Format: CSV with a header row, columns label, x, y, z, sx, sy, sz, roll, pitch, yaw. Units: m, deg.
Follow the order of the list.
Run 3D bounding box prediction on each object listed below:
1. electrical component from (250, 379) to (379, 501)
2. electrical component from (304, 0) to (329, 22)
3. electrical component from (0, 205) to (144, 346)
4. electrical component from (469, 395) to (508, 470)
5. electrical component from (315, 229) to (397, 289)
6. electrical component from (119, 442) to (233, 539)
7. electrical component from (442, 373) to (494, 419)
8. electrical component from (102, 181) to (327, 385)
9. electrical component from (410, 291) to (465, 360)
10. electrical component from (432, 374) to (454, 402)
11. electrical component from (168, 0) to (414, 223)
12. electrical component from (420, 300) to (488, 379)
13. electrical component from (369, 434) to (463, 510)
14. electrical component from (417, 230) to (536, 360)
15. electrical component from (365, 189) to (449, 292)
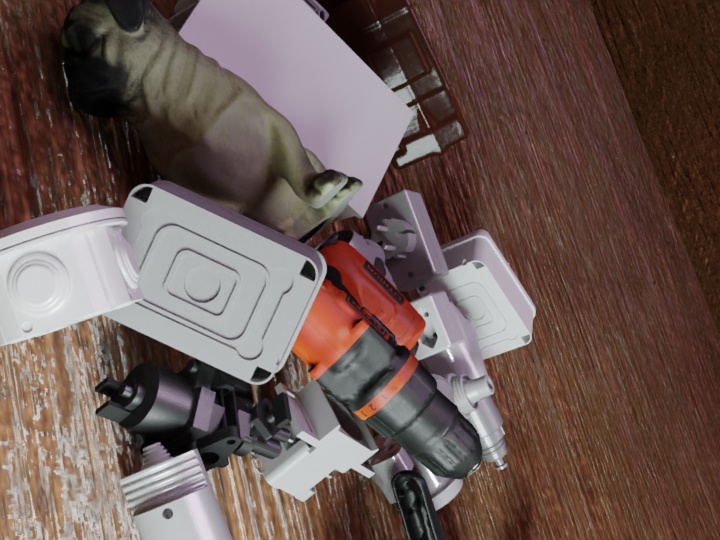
label,x,y,z,sx,sy,sz,roll,pitch,yaw
electrical component,-0.031,0.110,0.681,0.081,0.064,0.042,40,13,-45
electrical component,-0.077,-0.203,0.860,0.096,0.061,0.061,38,-6,-31
electrical component,-0.148,0.002,0.526,0.080,0.080,0.051,-20,92,-67
electrical component,0.113,0.146,0.984,0.078,0.040,0.040,63,24,-6
electrical component,0.000,0.000,0.882,0.077,0.043,0.079,55,26,-23
electrical component,-0.094,0.129,0.561,0.043,0.043,0.081,-10,76,-66
electrical component,0.086,0.109,0.934,0.048,0.062,0.048,47,30,-37
electrical component,-0.083,0.006,0.598,0.113,0.078,0.057,25,5,0
electrical component,0.053,0.050,0.917,0.077,0.066,0.047,-10,76,-66
electrical component,0.056,0.119,0.884,0.045,0.045,0.055,47,29,-36
electrical component,-0.059,-0.130,0.789,0.186,0.060,0.105,41,58,-27
electrical component,0.086,0.067,0.997,0.077,0.044,0.079,63,24,-6
electrical component,0.042,0.149,0.811,0.057,0.058,0.078,59,24,-8
electrical component,0.115,0.025,1.057,0.113,0.078,0.057,54,29,-25
electrical component,0.034,-0.027,0.974,0.076,0.047,0.083,5,63,-64
